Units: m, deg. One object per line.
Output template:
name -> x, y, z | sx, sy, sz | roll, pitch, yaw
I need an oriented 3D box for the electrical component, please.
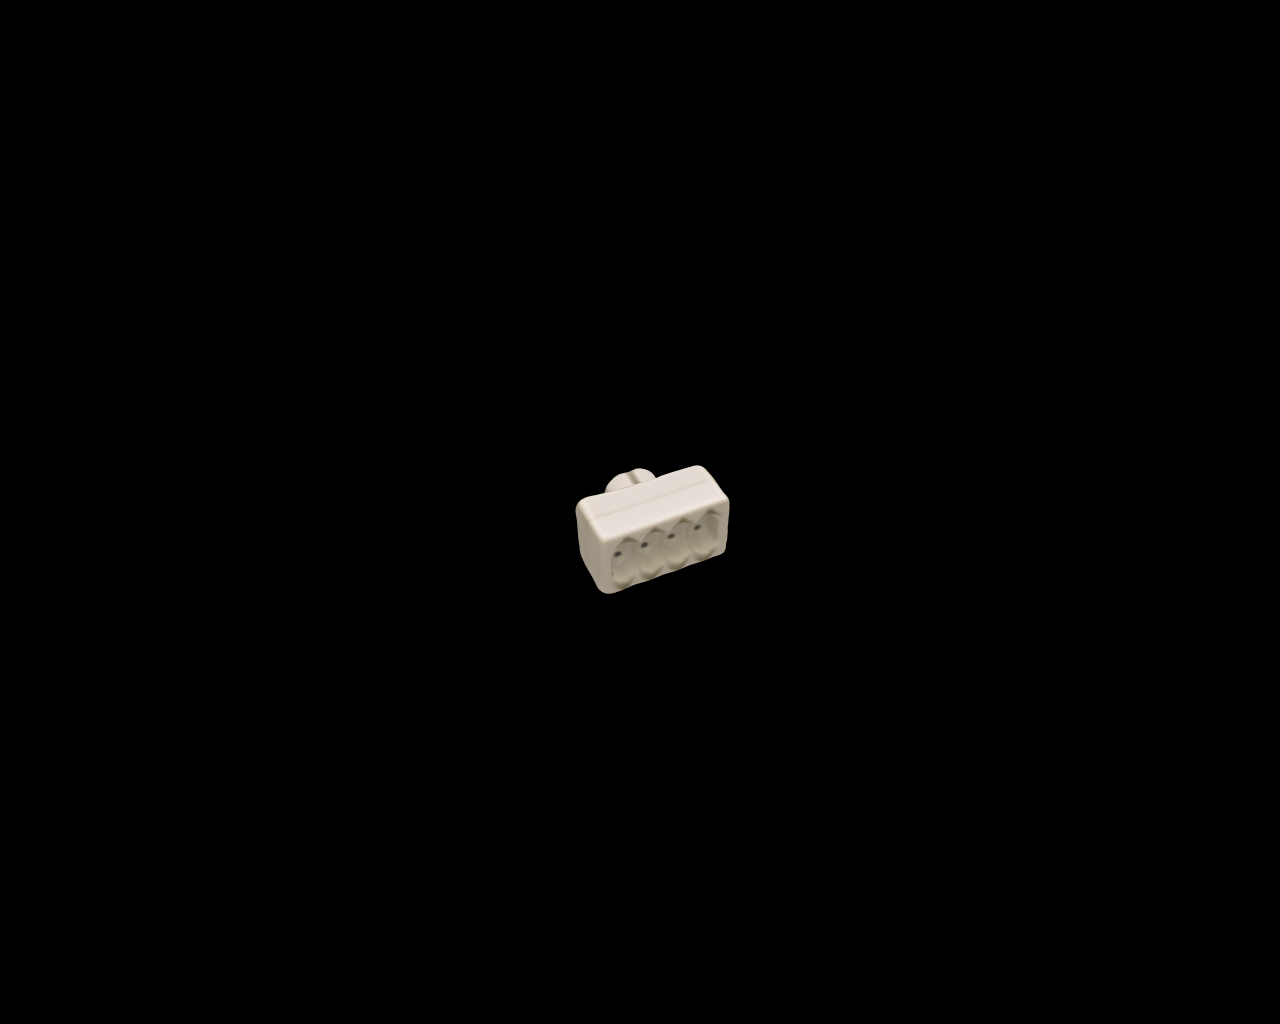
electrical component -> 0.001, -0.003, 0.650 | 0.083, 0.047, 0.076 | -17, 48, -16
